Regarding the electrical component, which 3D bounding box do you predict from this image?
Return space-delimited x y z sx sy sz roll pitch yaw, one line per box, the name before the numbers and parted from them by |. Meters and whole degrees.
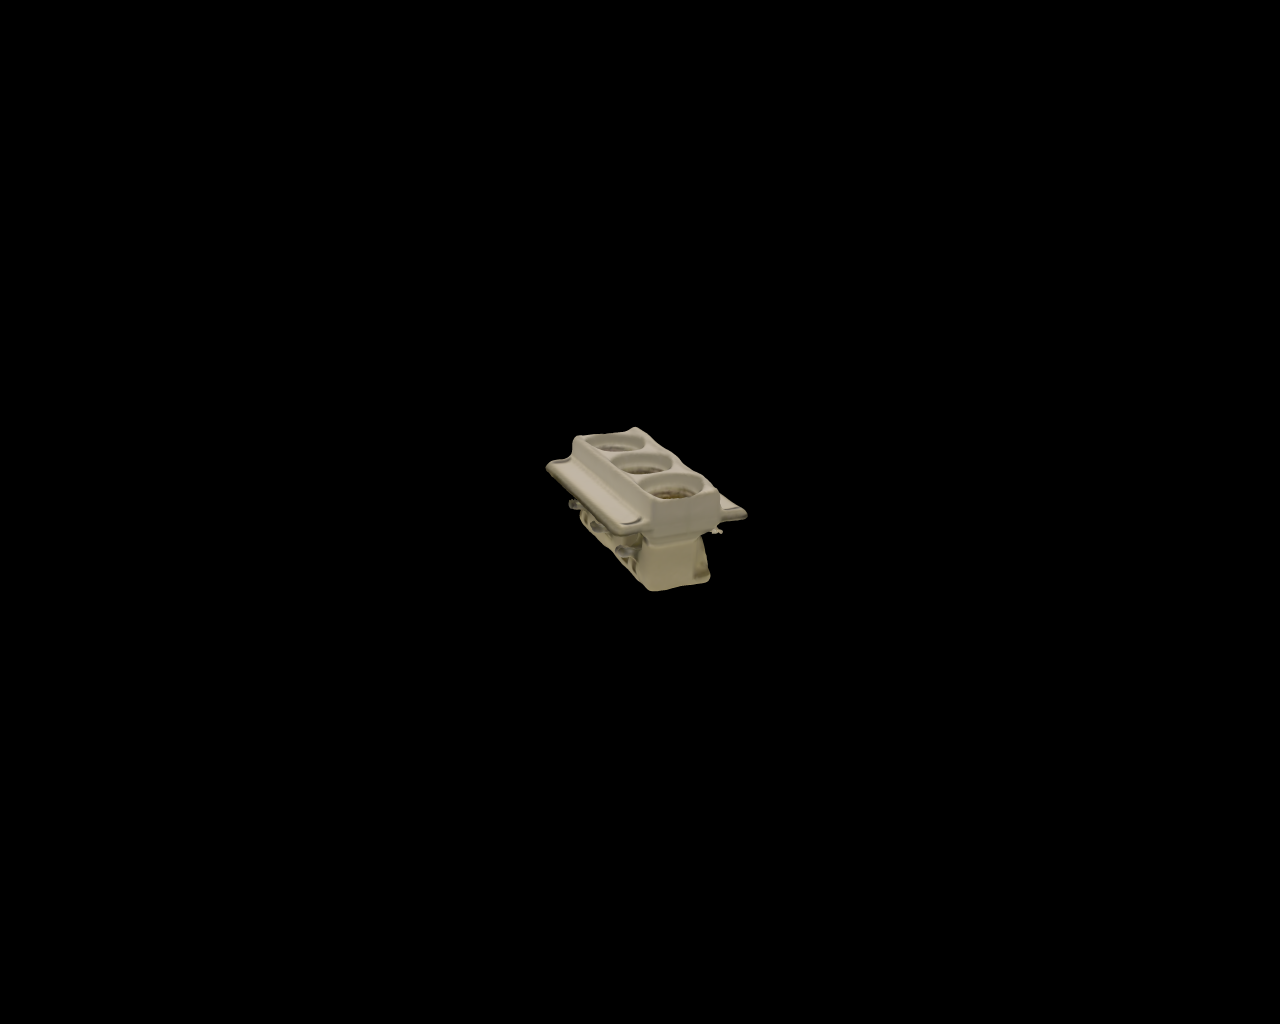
electrical component | 0.001 -0.003 0.650 0.079 0.063 0.121 -10 24 -22
